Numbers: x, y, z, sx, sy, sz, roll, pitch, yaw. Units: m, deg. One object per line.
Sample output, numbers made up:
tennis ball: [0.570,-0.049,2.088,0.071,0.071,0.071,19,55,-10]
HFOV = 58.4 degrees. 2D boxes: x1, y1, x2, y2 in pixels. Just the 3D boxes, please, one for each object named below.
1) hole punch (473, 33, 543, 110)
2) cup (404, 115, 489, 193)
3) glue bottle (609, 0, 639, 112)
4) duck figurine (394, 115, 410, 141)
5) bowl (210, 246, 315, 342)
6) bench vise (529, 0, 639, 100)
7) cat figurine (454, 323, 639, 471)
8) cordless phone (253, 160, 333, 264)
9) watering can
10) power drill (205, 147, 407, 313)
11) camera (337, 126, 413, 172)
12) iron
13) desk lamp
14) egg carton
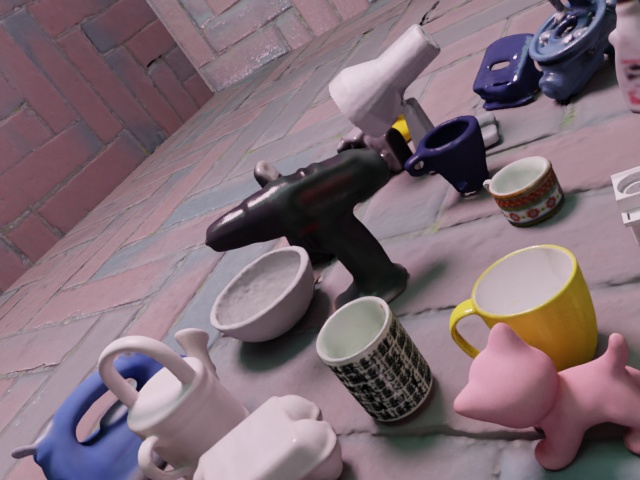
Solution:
hole punch: [0.317,-0.285,0.968,0.101,0.091,0.108,-45,26,-21]
cup: [0.186,-0.106,0.808,0.117,0.095,0.091,-34,24,5]
glue bottle: [0.382,-0.232,0.684,0.037,0.173,0.078,-42,25,-14]
duck figurine: [0.139,-0.235,1.120,0.077,0.086,0.104,-21,28,29]
bowl: [-0.068,0.089,0.813,0.167,0.075,0.167,-29,25,15]
bench vise: [0.377,-0.349,0.848,0.208,0.220,0.121,-45,26,-21]
cat figurine: [0.167,0.105,0.417,0.127,0.118,0.067,-25,26,23]
cordless phone: [-0.034,-0.066,0.915,0.094,0.185,0.147,-30,25,13]
watering can: [-0.160,0.173,0.630,0.101,0.194,0.172,-34,24,4]
power drill: [0.006,0.003,0.706,0.230,0.209,0.075,-38,24,-4]
camera: [0.071,-0.149,1.034,0.137,0.101,0.142,-44,25,-18]
iron: [-0.256,0.218,0.740,0.118,0.142,0.259,-9,35,45]
desk lamp: [0.148,-0.219,0.919,0.203,0.214,0.118,-25,26,24]
egg carton: [-0.052,0.221,0.553,0.150,0.069,0.107,-40,24,-9]
